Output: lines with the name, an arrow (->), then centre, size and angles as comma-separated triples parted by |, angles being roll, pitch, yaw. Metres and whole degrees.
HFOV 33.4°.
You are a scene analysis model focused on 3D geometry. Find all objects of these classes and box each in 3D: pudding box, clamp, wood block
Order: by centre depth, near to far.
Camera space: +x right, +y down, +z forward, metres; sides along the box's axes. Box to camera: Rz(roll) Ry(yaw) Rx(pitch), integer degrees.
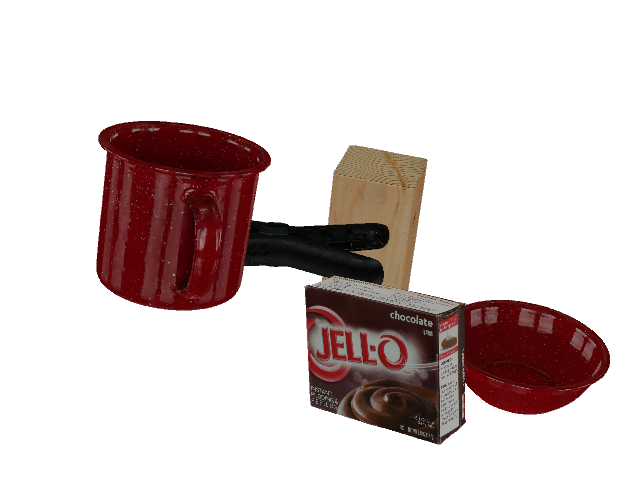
pudding box -> 0.043, 0.077, 0.720 | 0.114, 0.090, 0.039 | 9, 20, 37
clamp -> -0.036, 0.006, 0.951 | 0.210, 0.036, 0.164 | 3, 12, -2
wood block -> 0.056, 0.011, 1.185 | 0.090, 0.206, 0.090 | 11, 27, 10

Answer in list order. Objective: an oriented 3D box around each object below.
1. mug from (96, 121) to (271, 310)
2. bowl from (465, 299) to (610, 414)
mug -> -0.074, -0.009, 0.575 | 0.093, 0.081, 0.117 | 1, 22, -24
bowl -> 0.194, 0.120, 1.035 | 0.162, 0.055, 0.162 | 4, 27, -2
